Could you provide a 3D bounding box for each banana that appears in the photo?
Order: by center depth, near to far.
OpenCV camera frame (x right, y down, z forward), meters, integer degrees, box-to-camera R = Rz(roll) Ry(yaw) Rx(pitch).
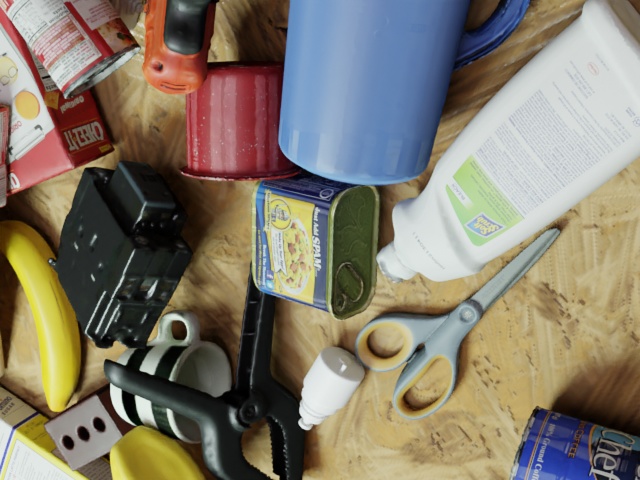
[{"bbox_3d":[-0.252,0.062,0.971,0.070,0.037,0.198,-10,101,44],"label":"banana"}]

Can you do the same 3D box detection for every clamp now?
[{"bbox_3d":[-0.060,0.126,0.871,0.036,0.164,0.210,12,138,56],"label":"clamp"}]

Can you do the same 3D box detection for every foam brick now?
[{"bbox_3d":[-0.200,0.165,0.969,0.078,0.051,0.053,-32,91,30],"label":"foam brick"}]

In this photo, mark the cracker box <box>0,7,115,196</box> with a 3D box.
[{"bbox_3d":[-0.287,-0.143,0.899,0.164,0.072,0.213,-17,100,30],"label":"cracker box"}]

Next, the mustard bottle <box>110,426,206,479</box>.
[{"bbox_3d":[-0.142,0.235,0.929,0.096,0.058,0.192,42,150,14],"label":"mustard bottle"}]

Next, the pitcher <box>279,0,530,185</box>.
[{"bbox_3d":[0.051,-0.164,0.709,0.149,0.144,0.243,23,117,28],"label":"pitcher"}]

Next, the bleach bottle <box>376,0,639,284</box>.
[{"bbox_3d":[0.130,-0.054,0.741,0.251,0.068,0.102,-40,85,32],"label":"bleach bottle"}]

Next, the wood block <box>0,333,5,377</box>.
[{"bbox_3d":[-0.347,0.062,0.942,0.091,0.090,0.206,28,138,15],"label":"wood block"}]

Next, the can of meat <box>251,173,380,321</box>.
[{"bbox_3d":[-0.005,0.001,0.814,0.084,0.057,0.102,15,112,36],"label":"can of meat"}]

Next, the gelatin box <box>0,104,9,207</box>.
[{"bbox_3d":[-0.290,-0.074,0.865,0.073,0.030,0.089,18,115,21],"label":"gelatin box"}]

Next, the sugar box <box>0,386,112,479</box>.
[{"bbox_3d":[-0.272,0.219,1.024,0.176,0.048,0.093,32,117,16],"label":"sugar box"}]

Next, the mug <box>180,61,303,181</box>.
[{"bbox_3d":[-0.048,-0.092,0.803,0.117,0.093,0.081,-2,103,-7],"label":"mug"}]

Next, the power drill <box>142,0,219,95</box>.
[{"bbox_3d":[-0.076,-0.212,0.706,0.057,0.188,0.184,6,70,-15],"label":"power drill"}]

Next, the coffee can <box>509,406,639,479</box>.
[{"bbox_3d":[0.209,0.187,0.758,0.140,0.102,0.103,15,112,20],"label":"coffee can"}]

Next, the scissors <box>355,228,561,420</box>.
[{"bbox_3d":[0.095,0.051,0.816,0.096,0.016,0.202,31,117,13],"label":"scissors"}]

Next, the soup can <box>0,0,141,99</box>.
[{"bbox_3d":[-0.189,-0.164,0.783,0.069,0.068,0.102,-31,98,29],"label":"soup can"}]
